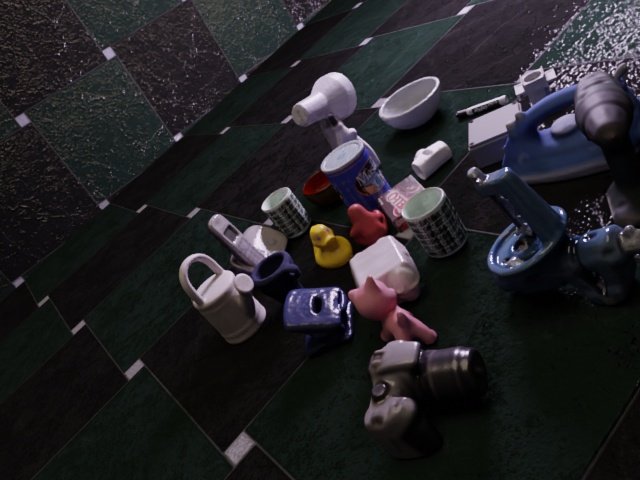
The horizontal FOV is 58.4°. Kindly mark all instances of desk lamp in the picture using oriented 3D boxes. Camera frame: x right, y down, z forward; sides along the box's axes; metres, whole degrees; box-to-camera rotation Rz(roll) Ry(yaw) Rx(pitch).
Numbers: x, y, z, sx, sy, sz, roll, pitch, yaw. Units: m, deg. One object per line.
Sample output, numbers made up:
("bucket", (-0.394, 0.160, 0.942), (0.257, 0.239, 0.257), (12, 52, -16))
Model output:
("desk lamp", (0.027, -0.291, 1.456), (0.117, 0.214, 0.203), (-7, 40, 44))

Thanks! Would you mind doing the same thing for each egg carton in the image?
("egg carton", (0.111, 0.059, 0.975), (0.107, 0.069, 0.150), (-33, 28, 7))

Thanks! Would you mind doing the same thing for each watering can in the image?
("watering can", (-0.194, 0.104, 1.124), (0.172, 0.194, 0.101), (-26, 29, 20))

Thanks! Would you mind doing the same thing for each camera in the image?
("camera", (0.133, 0.184, 0.723), (0.136, 0.101, 0.143), (-19, 33, 31))

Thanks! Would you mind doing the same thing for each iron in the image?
("iron", (0.397, -0.184, 0.939), (0.257, 0.142, 0.119), (-17, 33, 33))

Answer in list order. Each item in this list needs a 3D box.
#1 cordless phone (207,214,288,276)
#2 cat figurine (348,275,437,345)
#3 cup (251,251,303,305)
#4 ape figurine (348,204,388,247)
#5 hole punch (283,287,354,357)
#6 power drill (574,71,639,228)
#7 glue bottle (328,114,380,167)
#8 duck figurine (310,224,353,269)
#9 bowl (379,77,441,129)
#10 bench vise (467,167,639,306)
("cordless phone", (-0.163, -0.005, 1.266), (0.094, 0.185, 0.147), (-20, 32, 29))
("cat figurine", (0.100, 0.106, 0.862), (0.067, 0.118, 0.127), (-41, 28, -9))
("cup", (-0.065, 0.082, 1.116), (0.117, 0.095, 0.092), (-7, 40, 44))
("ape figurine", (0.088, -0.035, 1.122), (0.078, 0.092, 0.076), (-33, 28, 7))
("hole punch", (-0.002, 0.125, 0.980), (0.101, 0.091, 0.108), (-27, 29, 18))
("power drill", (0.400, -0.123, 0.769), (0.075, 0.209, 0.229), (-21, 31, 28))
("glue bottle", (0.070, -0.226, 1.351), (0.078, 0.173, 0.037), (-34, 28, 6))
("duck figurine", (0.011, 0.004, 1.158), (0.077, 0.086, 0.104), (-43, 28, -12))
("bowl", (0.234, -0.327, 1.422), (0.167, 0.075, 0.167), (-28, 29, 17))
("bench vise", (0.291, -0.020, 0.724), (0.206, 0.220, 0.121), (-17, 33, 33))
